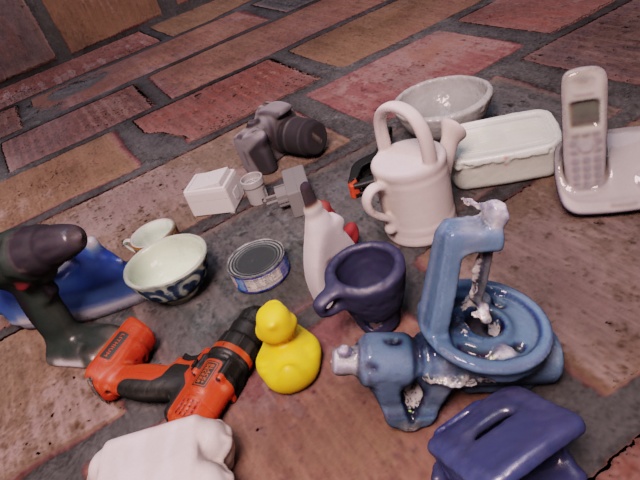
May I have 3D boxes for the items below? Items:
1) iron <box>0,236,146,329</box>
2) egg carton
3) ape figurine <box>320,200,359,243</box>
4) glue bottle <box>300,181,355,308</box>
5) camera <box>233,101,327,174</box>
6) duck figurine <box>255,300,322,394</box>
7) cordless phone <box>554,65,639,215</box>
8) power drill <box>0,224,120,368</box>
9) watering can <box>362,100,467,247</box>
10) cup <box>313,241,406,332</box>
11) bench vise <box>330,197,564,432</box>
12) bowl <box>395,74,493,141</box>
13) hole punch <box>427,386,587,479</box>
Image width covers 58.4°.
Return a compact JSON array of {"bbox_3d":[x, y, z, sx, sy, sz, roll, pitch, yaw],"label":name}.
[{"bbox_3d":[-0.380,0.039,0.845,0.257,0.142,0.118,-8,36,15],"label":"iron"},{"bbox_3d":[-0.151,0.232,0.543,0.150,0.069,0.107,-18,35,1],"label":"egg carton"},{"bbox_3d":[0.009,-0.015,0.786,0.077,0.092,0.076,11,44,35],"label":"ape figurine"},{"bbox_3d":[0.006,0.002,0.692,0.078,0.173,0.037,-35,38,-22],"label":"glue bottle"},{"bbox_3d":[-0.068,-0.195,1.055,0.136,0.101,0.143,16,48,39],"label":"camera"},{"bbox_3d":[-0.044,0.112,0.642,0.077,0.086,0.104,-19,35,0],"label":"duck figurine"},{"bbox_3d":[0.360,-0.125,0.694,0.147,0.185,0.094,-7,37,15],"label":"cordless phone"},{"bbox_3d":[-0.346,0.068,0.732,0.229,0.209,0.076,-3,38,21],"label":"power drill"},{"bbox_3d":[0.123,-0.099,0.759,0.100,0.194,0.173,8,43,33],"label":"watering can"},{"bbox_3d":[0.050,0.070,0.650,0.118,0.095,0.091,-34,38,-21],"label":"cup"},{"bbox_3d":[0.111,0.077,0.503,0.207,0.220,0.121,-25,36,-9],"label":"bench vise"},{"bbox_3d":[0.211,-0.214,0.978,0.167,0.075,0.167,-12,36,9],"label":"bowl"},{"bbox_3d":[0.148,0.171,0.472,0.109,0.091,0.100,-29,36,-14],"label":"hole punch"}]
